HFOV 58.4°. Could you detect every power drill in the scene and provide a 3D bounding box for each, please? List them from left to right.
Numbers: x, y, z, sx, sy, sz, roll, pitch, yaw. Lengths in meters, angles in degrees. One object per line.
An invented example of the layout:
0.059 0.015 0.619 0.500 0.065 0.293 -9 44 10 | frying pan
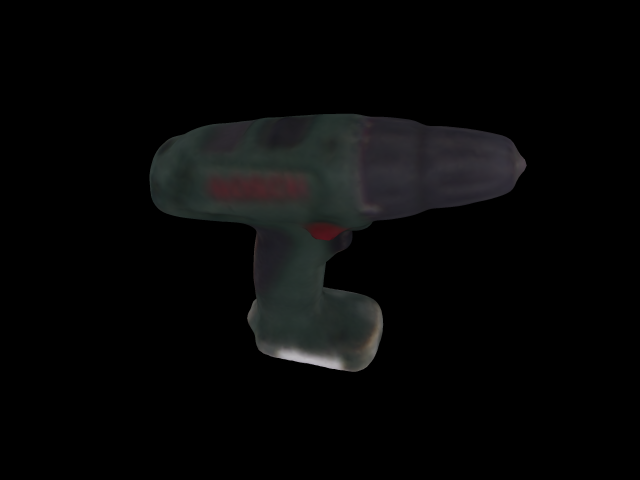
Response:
0.004 0.001 0.400 0.229 0.208 0.075 9 46 9 | power drill
